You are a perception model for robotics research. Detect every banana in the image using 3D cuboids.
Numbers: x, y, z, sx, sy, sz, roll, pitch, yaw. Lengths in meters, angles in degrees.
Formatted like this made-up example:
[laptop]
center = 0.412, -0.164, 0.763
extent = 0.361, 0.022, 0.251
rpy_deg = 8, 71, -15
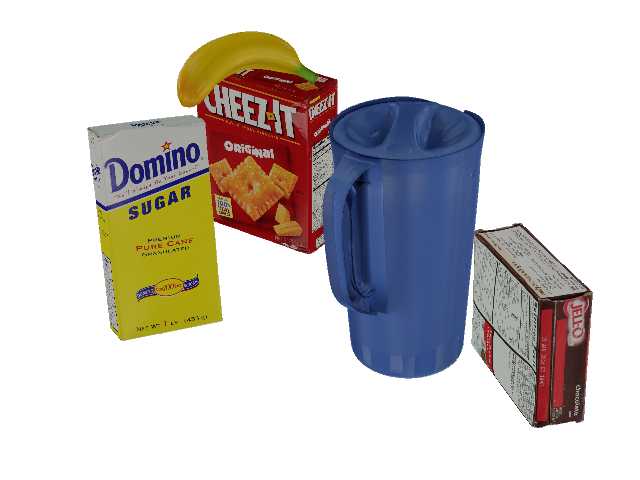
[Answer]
[banana]
center = -0.080, -0.172, 1.041
extent = 0.070, 0.037, 0.197
rpy_deg = 43, 37, 21

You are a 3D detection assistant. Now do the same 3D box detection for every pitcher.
[pitcher]
center = 0.071, 0.005, 0.960
extent = 0.149, 0.243, 0.145
rpy_deg = -6, 30, -5

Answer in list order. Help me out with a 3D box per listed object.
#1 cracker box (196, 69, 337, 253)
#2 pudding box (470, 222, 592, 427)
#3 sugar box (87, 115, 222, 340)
[cracker box]
center = -0.065, -0.105, 1.282
extent = 0.164, 0.214, 0.072
rpy_deg = 20, 39, 27
[pudding box]
center = 0.132, 0.051, 0.679
extent = 0.039, 0.090, 0.113
rpy_deg = -7, 24, -13
[sugar box]
center = -0.137, -0.012, 0.895
extent = 0.093, 0.176, 0.048
rpy_deg = -11, 19, -22
